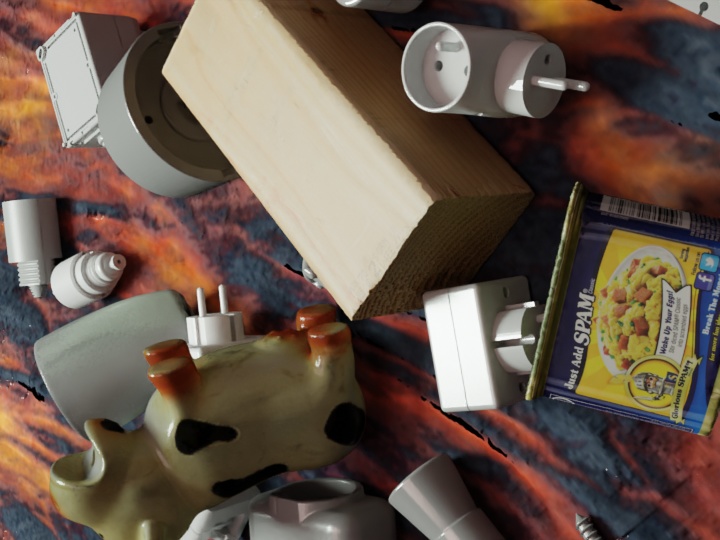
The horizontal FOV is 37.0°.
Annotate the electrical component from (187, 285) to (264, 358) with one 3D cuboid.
[{"bbox_3d":[-0.096,0.049,0.723,0.047,0.066,0.076,-4,93,44],"label":"electrical component"}]

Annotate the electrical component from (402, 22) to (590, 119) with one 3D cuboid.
[{"bbox_3d":[0.075,-0.097,0.535,0.079,0.077,0.043,19,108,40],"label":"electrical component"}]

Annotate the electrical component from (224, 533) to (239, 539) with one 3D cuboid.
[{"bbox_3d":[-0.093,0.254,0.743,0.063,0.079,0.121,27,115,15],"label":"electrical component"}]

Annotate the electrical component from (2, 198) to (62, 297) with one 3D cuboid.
[{"bbox_3d":[-0.272,-0.018,0.897,0.043,0.043,0.081,-4,93,44],"label":"electrical component"}]

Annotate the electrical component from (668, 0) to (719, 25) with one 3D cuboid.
[{"bbox_3d":[0.151,-0.143,0.471,0.089,0.056,0.050,39,120,33],"label":"electrical component"}]

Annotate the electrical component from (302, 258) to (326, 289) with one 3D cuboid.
[{"bbox_3d":[0.000,0.000,0.642,0.062,0.048,0.048,36,119,27],"label":"electrical component"}]

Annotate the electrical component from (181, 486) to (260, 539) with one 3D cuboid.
[{"bbox_3d":[-0.119,0.149,0.769,0.089,0.050,0.055,44,123,31],"label":"electrical component"}]

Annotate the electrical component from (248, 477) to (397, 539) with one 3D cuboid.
[{"bbox_3d":[-0.024,0.167,0.678,0.095,0.054,0.059,0,95,43],"label":"electrical component"}]

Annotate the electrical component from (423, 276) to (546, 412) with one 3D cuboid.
[{"bbox_3d":[0.081,0.037,0.567,0.077,0.047,0.065,-11,88,44],"label":"electrical component"}]

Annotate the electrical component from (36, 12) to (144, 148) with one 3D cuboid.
[{"bbox_3d":[-0.185,-0.131,0.788,0.062,0.061,0.096,-27,77,42],"label":"electrical component"}]

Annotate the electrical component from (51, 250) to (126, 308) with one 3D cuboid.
[{"bbox_3d":[-0.209,0.004,0.843,0.078,0.040,0.040,-21,81,43],"label":"electrical component"}]

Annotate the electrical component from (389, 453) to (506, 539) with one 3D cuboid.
[{"bbox_3d":[0.053,0.143,0.613,0.065,0.044,0.044,51,126,21],"label":"electrical component"}]

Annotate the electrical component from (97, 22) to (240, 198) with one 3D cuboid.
[{"bbox_3d":[-0.118,-0.099,0.700,0.060,0.108,0.108,-24,79,48],"label":"electrical component"}]

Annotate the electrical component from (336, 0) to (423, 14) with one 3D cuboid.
[{"bbox_3d":[0.005,-0.192,0.601,0.053,0.059,0.095,-48,64,36],"label":"electrical component"}]
